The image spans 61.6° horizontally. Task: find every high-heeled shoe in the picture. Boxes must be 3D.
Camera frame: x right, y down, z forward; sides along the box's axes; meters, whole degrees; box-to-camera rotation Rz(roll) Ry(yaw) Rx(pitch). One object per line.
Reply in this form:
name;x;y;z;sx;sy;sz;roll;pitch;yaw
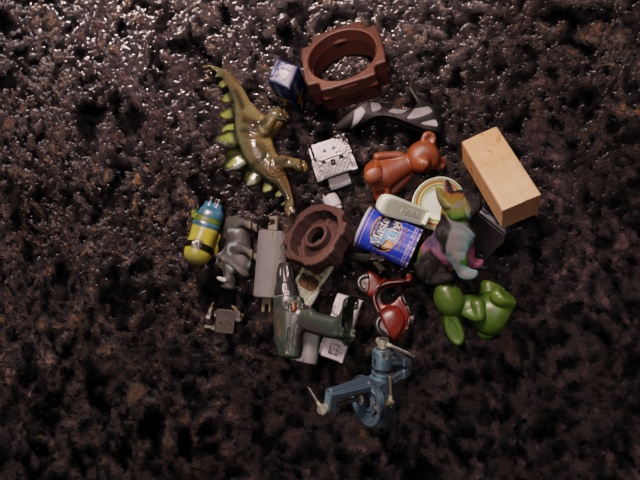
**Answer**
high-heeled shoe;0.173;-0.280;1.328;0.249;0.086;0.145;-26;84;2

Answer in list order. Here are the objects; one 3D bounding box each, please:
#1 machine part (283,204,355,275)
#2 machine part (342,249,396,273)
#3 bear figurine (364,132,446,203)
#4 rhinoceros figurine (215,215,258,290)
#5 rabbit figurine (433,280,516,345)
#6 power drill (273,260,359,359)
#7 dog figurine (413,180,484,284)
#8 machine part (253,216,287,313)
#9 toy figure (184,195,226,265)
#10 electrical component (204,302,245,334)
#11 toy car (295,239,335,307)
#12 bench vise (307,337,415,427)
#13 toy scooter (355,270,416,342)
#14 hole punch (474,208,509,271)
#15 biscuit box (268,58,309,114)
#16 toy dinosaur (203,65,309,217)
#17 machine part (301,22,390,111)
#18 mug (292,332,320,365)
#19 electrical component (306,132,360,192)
machine part;-0.003;-0.004;1.291;0.179;0.056;0.179;-19;50;24
machine part;0.109;0.048;1.293;0.139;0.084;0.039;10;74;37
bear figurine;0.209;-0.169;1.296;0.196;0.132;0.120;-20;116;10
rhinoceros figurine;-0.214;0.032;1.360;0.112;0.073;0.190;3;85;8
rabbit figurine;0.338;0.156;1.253;0.170;0.121;0.159;18;110;-5
power drill;-0.018;0.160;1.241;0.208;0.086;0.232;1;78;21
dog figurine;0.285;-0.021;1.223;0.192;0.108;0.219;-11;100;36
machine part;-0.122;0.060;1.343;0.079;0.079;0.243;5;85;8
toy figure;-0.296;-0.025;1.369;0.082;0.089;0.180;18;90;17
electrical component;-0.244;0.200;1.364;0.102;0.045;0.078;11;85;9
toy car;-0.020;0.093;1.336;0.074;0.056;0.201;29;90;10
bench vise;0.102;0.339;1.233;0.240;0.129;0.223;-7;116;-30
toy scooter;0.177;0.146;1.297;0.135;0.075;0.184;-24;78;5
hole punch;0.377;-0.015;1.284;0.142;0.092;0.115;41;123;6
biscuit box;-0.074;-0.370;1.310;0.059;0.202;0.062;22;90;7
toy dinosaur;-0.167;-0.266;1.367;0.199;0.105;0.471;-23;78;9
machine part;0.064;-0.425;1.321;0.201;0.087;0.201;-15;59;10
mug;-0.046;0.243;1.322;0.110;0.080;0.107;12;77;19
electrical component;0.037;-0.191;1.353;0.115;0.058;0.134;-20;82;8
